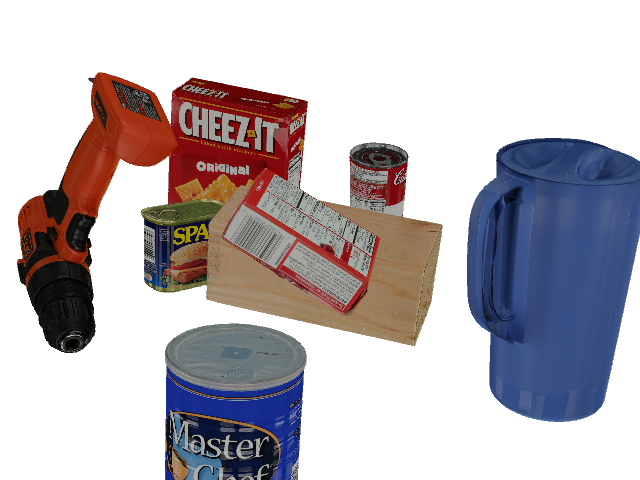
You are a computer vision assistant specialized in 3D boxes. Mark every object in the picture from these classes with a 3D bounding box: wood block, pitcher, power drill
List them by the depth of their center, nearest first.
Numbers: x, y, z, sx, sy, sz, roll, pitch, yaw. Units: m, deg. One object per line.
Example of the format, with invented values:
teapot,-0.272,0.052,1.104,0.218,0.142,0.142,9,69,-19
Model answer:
power drill,-0.185,-0.026,0.858,0.057,0.188,0.184,18,26,-35
pitcher,0.206,0.038,0.958,0.149,0.243,0.145,6,22,10
wood block,0.003,0.022,1.024,0.206,0.090,0.090,12,29,12

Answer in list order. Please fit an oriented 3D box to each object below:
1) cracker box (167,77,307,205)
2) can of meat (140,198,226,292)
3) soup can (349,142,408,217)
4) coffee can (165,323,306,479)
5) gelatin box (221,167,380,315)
cracker box,-0.112,-0.087,1.384,0.164,0.214,0.072,13,28,14
can of meat,-0.148,0.005,1.187,0.101,0.084,0.058,-12,23,-39
soup can,0.065,-0.055,1.256,0.068,0.102,0.068,2,28,-1
coffee can,-0.065,0.146,0.795,0.103,0.140,0.103,3,19,-1
gelatin box,-0.010,0.000,0.643,0.089,0.030,0.073,32,21,-5
